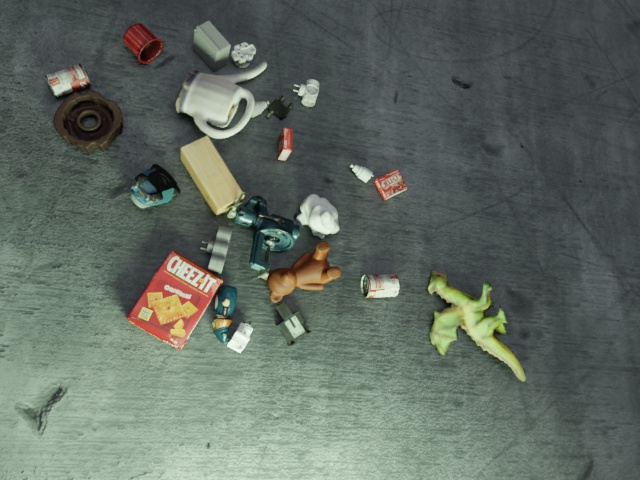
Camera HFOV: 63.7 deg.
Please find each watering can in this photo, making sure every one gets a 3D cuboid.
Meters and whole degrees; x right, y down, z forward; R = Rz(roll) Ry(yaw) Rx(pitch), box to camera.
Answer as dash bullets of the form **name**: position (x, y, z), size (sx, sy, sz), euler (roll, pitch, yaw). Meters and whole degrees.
- **watering can**: position (-0.300, -0.454, 1.570), size (0.224, 0.102, 0.355), euler (20, 58, -5)

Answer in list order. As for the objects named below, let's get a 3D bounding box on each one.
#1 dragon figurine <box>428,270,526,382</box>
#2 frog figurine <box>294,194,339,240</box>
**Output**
- **dragon figurine**: position (0.457, 0.276, 1.594), size (0.243, 0.121, 0.414), euler (-20, 79, -2)
- **frog figurine**: position (0.005, -0.076, 1.516), size (0.124, 0.157, 0.138), euler (-31, 86, -22)
